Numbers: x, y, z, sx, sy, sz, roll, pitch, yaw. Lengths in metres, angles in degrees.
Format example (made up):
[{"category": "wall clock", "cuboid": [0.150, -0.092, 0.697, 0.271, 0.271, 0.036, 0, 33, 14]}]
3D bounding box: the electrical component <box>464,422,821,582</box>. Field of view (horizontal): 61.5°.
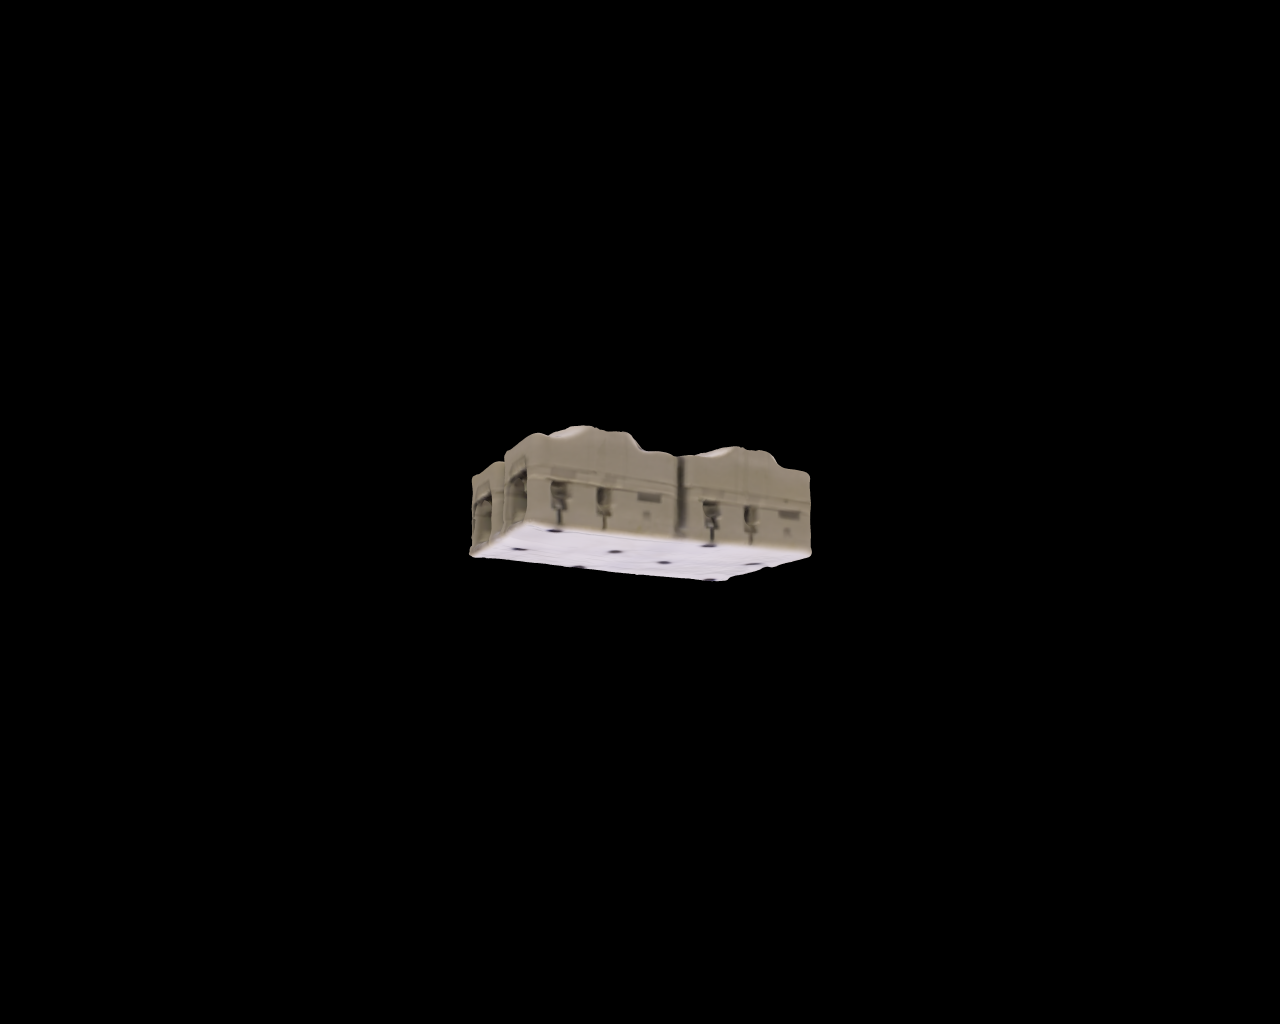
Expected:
[{"category": "electrical component", "cuboid": [0.001, -0.003, 0.650, 0.186, 0.060, 0.105, 7, -15, -26]}]
